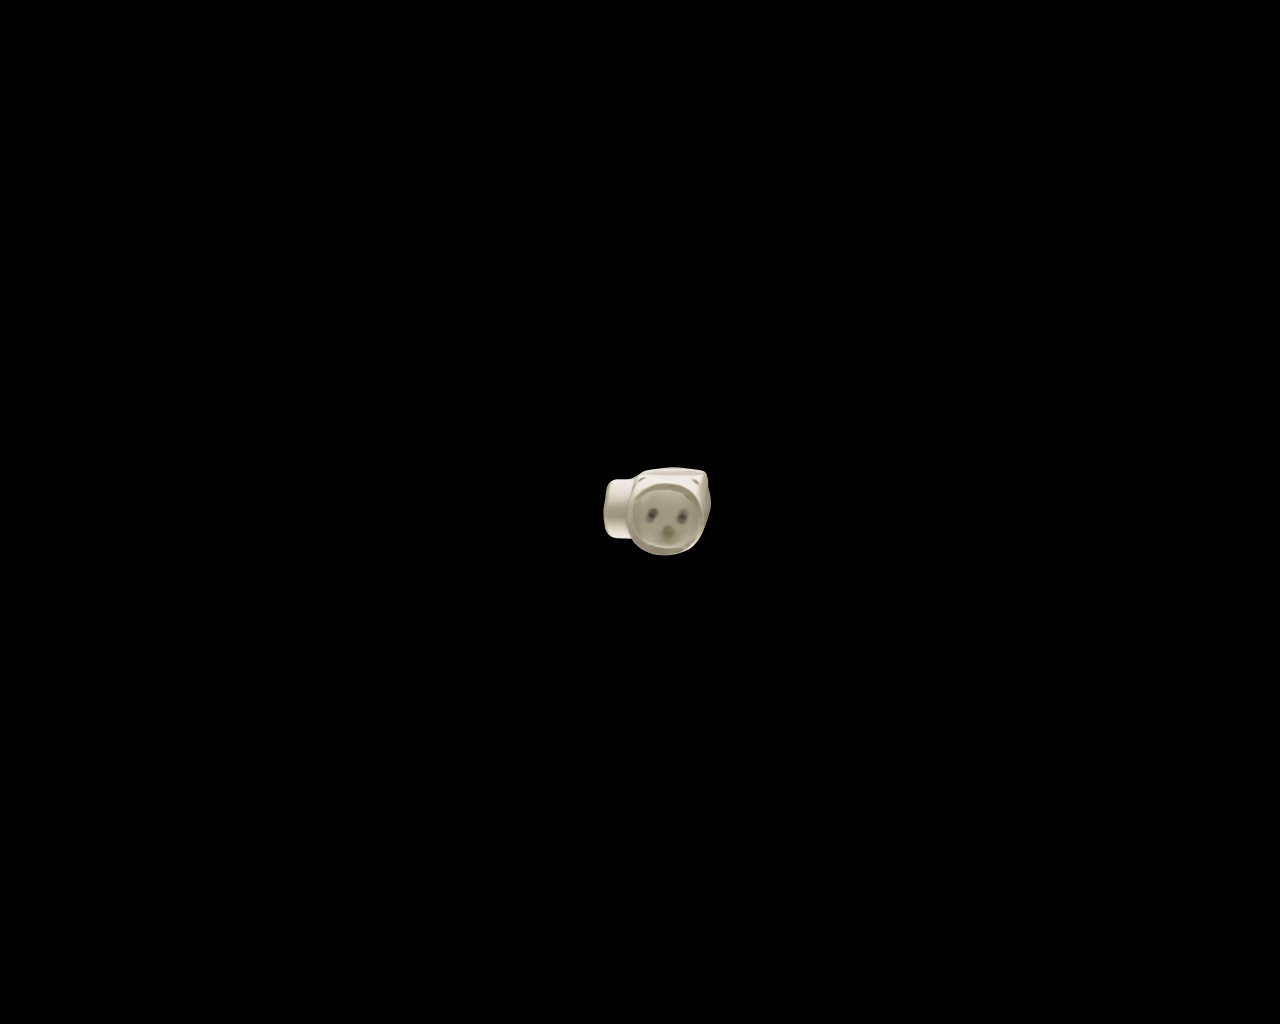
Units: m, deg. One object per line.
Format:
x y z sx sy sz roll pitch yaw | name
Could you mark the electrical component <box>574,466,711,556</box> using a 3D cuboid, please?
0.001 -0.003 0.650 0.079 0.043 0.077 1 9 7 | electrical component
